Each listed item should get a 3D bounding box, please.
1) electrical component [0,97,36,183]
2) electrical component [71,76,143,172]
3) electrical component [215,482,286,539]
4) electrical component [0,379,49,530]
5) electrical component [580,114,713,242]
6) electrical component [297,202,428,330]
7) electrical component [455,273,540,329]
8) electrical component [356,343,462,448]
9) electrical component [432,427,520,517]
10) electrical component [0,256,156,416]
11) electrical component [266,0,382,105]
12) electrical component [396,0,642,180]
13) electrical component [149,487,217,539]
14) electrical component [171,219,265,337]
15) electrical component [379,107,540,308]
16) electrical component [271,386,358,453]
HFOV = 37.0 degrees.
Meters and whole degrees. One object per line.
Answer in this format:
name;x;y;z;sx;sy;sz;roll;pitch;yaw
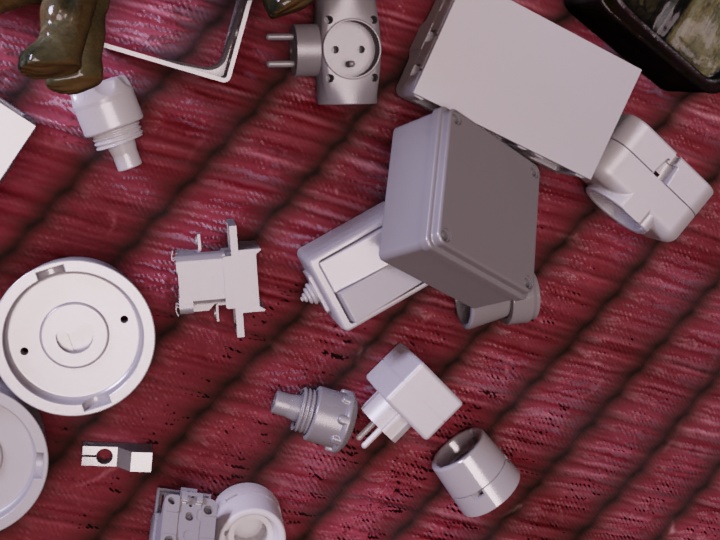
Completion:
electrical component;-0.310;-0.049;0.711;0.105;0.060;0.186;34;91;-16
electrical component;-0.170;-0.100;0.743;0.043;0.043;0.062;-21;105;-9
electrical component;-0.084;0.195;0.811;0.055;0.047;0.055;-2;100;-13
electrical component;-0.271;0.124;0.750;0.108;0.060;0.108;-2;100;-13
electrical component;0.215;-0.068;0.831;0.095;0.054;0.059;40;89;-16
electrical component;0.000;0.000;0.790;0.096;0.061;0.061;-30;105;-6
electrical component;0.105;0.021;0.826;0.055;0.045;0.045;-6;101;-12
electrical component;0.027;0.104;0.811;0.077;0.066;0.047;-45;106;-2
electrical component;0.089;0.157;0.842;0.055;0.055;0.047;-38;102;-4
electrical component;-0.199;0.042;0.752;0.108;0.060;0.108;-2;100;-12
electrical component;-0.027;-0.156;0.765;0.079;0.044;0.077;-3;100;-12
electrical component;0.114;-0.139;0.791;0.150;0.062;0.089;23;94;-16
electrical component;-0.131;0.196;0.786;0.042;0.063;0.081;10;56;-14
electrical component;-0.103;0.006;0.778;0.064;0.042;0.081;-5;100;-8
electrical component;0.073;-0.042;0.764;0.109;0.056;0.108;27;60;-38
electrical component;-0.035;0.108;0.810;0.062;0.048;0.048;18;95;-9
